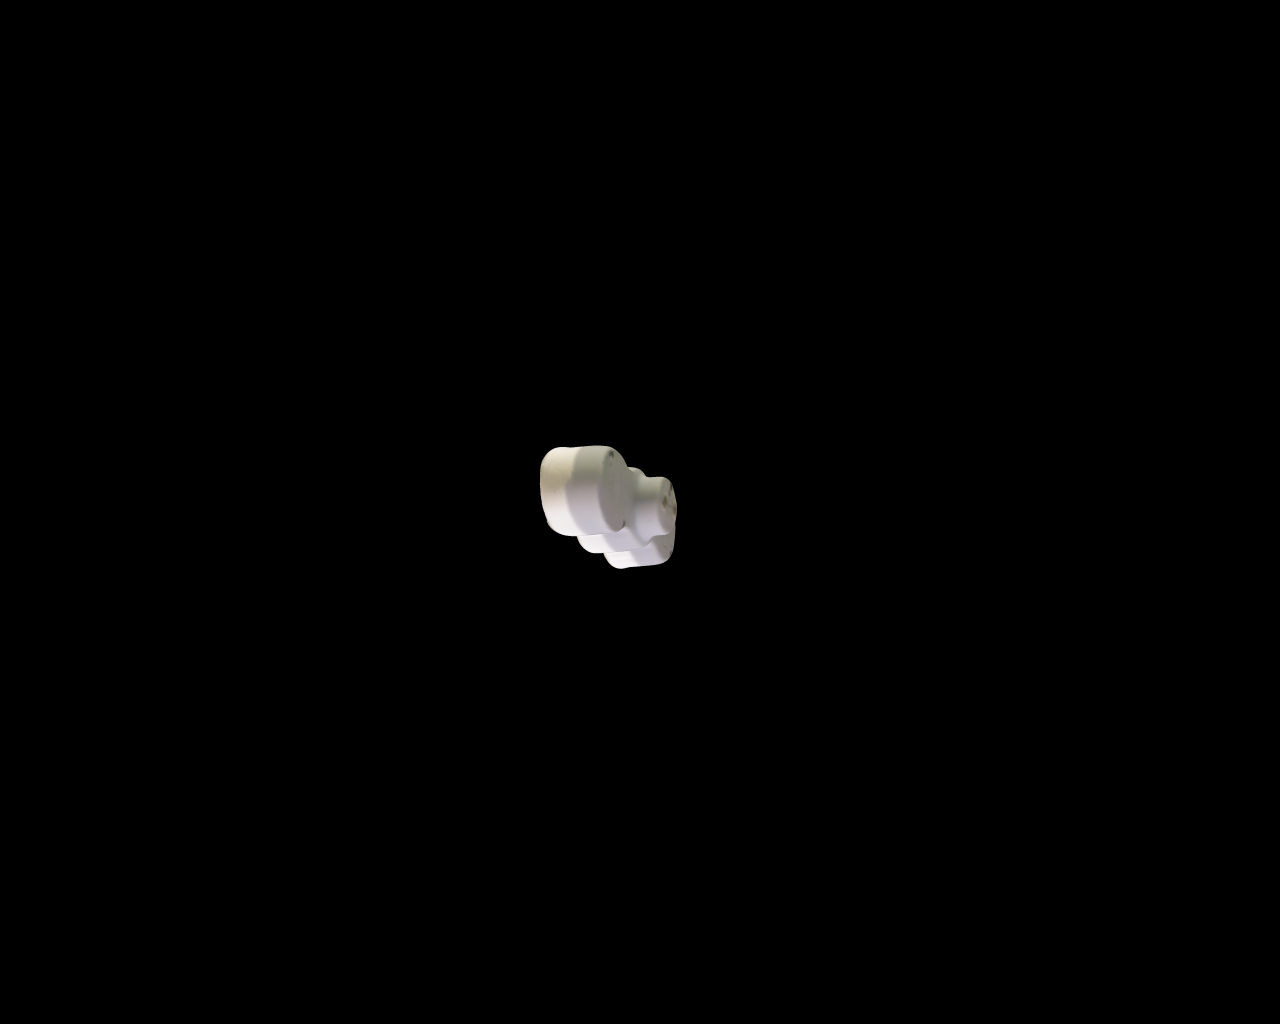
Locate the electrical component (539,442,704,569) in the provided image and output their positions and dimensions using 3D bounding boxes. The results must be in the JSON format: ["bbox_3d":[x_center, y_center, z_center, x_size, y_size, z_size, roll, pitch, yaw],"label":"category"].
[{"bbox_3d":[0.001,-0.003,0.650,0.074,0.052,0.138,-6,-17,19],"label":"electrical component"}]
